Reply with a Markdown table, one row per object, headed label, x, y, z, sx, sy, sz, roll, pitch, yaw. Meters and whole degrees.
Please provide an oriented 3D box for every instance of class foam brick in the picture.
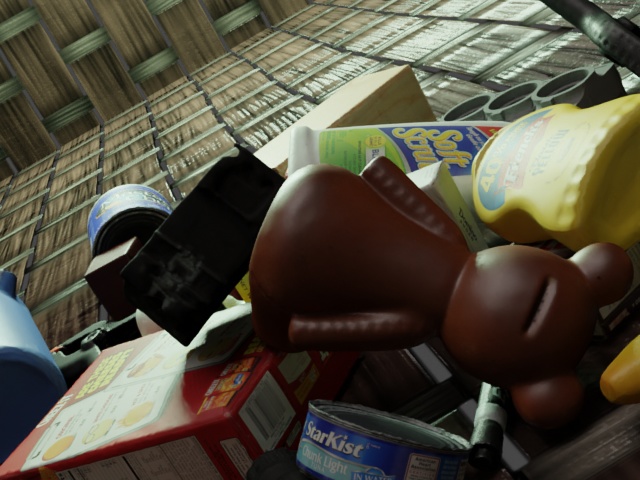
| label | x | y | z | sx | sy | sz | roll | pitch | yaw |
| --- | --- | --- | --- | --- | --- | --- | --- | --- | --- |
| foam brick | -0.190 | 0.046 | 1.068 | 0.053 | 0.078 | 0.051 | -26 | 19 | 12 |

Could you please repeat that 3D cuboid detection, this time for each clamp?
| label | x | y | z | sx | sy | sz | roll | pitch | yaw |
| --- | --- | --- | --- | --- | --- | --- | --- | --- | --- |
| clamp | 0.267 | -0.169 | 0.924 | 0.036 | 0.164 | 0.210 | -56 | 33 | 19 |
| clamp | -0.194 | 0.096 | 0.999 | 0.120 | 0.039 | 0.172 | -40 | 20 | -33 |

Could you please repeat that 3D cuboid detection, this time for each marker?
| label | x | y | z | sx | sy | sz | roll | pitch | yaw |
| --- | --- | --- | --- | --- | --- | --- | --- | --- | --- |
| marker | 0.099 | 0.087 | 0.597 | 0.020 | 0.020 | 0.121 | -21 | 20 | 25 |

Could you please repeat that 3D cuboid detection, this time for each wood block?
| label | x | y | z | sx | sy | sz | roll | pitch | yaw |
| --- | --- | --- | --- | --- | --- | --- | --- | --- | --- |
| wood block | 0.018 | -0.085 | 1.082 | 0.205 | 0.090 | 0.091 | -40 | 21 | -32 |

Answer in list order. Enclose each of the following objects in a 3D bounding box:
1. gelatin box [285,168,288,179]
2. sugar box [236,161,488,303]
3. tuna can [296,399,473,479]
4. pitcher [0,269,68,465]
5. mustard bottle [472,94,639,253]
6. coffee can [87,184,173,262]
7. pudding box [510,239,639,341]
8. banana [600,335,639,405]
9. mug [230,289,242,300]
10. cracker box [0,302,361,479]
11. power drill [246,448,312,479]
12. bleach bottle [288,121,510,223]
| label | x | y | z | sx | sy | sz | roll | pitch | yaw |
| --- | --- | --- | --- | --- | --- | --- | --- | --- | --- |
| gelatin box | 0.021 | -0.040 | 0.953 | 0.073 | 0.089 | 0.030 | -26 | 18 | 11 |
| sugar box | 0.028 | 0.019 | 0.774 | 0.176 | 0.093 | 0.048 | -21 | 21 | 26 |
| tuna can | 0.032 | 0.108 | 0.540 | 0.086 | 0.086 | 0.034 | 12 | 88 | 65 |
| pitcher | -0.309 | 0.130 | 0.970 | 0.144 | 0.149 | 0.243 | -19 | 16 | -21 |
| mustard bottle | 0.146 | -0.042 | 0.676 | 0.096 | 0.058 | 0.192 | -59 | 17 | -5 |
| coffee can | -0.200 | 0.000 | 1.167 | 0.102 | 0.103 | 0.140 | -31 | 18 | -5 |
| pudding box | 0.153 | 0.021 | 0.660 | 0.089 | 0.039 | 0.114 | -39 | 20 | -27 |
| banana | 0.207 | 0.023 | 0.562 | 0.070 | 0.037 | 0.197 | 1 | 35 | 32 |
| mug | -0.091 | 0.026 | 0.959 | 0.093 | 0.081 | 0.117 | -38 | 19 | -25 |
| cracker box | -0.095 | 0.119 | 0.728 | 0.214 | 0.072 | 0.164 | -20 | 19 | 30 |
| power drill | -0.057 | 0.183 | 0.513 | 0.187 | 0.057 | 0.185 | -33 | 18 | -9 |
| bleach bottle | 0.104 | -0.055 | 0.820 | 0.251 | 0.068 | 0.102 | -7 | 42 | 7 |
